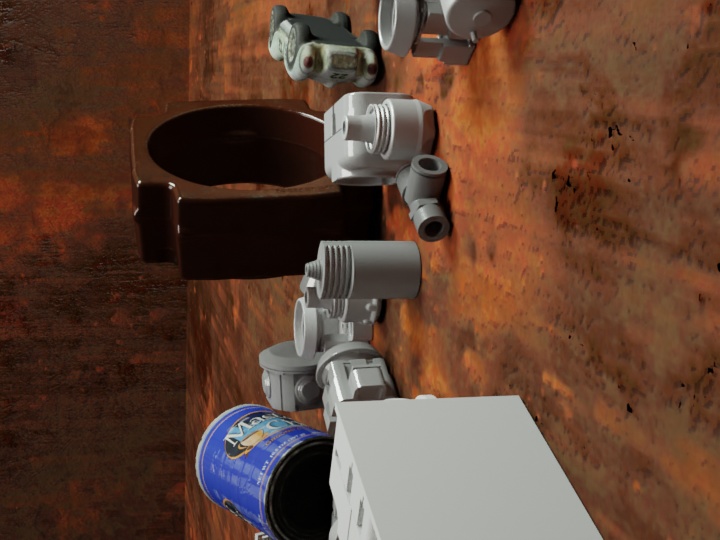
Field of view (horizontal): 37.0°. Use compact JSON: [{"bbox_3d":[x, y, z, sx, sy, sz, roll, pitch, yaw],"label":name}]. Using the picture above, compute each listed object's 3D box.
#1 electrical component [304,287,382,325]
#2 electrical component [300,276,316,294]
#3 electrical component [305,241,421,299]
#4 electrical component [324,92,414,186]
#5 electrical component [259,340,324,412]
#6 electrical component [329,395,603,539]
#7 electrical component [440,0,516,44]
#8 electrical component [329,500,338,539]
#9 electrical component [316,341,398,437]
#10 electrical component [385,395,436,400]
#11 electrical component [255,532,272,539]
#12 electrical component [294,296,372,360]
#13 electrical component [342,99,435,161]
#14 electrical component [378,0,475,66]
[{"bbox_3d":[-0.014,0.022,0.893,0.048,0.062,0.048,180,90,-77],"label":"electrical component"},{"bbox_3d":[-0.029,-0.008,0.999,0.044,0.044,0.065,-113,31,-58],"label":"electrical component"},{"bbox_3d":[0.000,0.000,0.794,0.043,0.081,0.043,180,90,-76],"label":"electrical component"},{"bbox_3d":[0.006,-0.097,0.824,0.095,0.054,0.059,168,102,-76],"label":"electrical component"},{"bbox_3d":[-0.055,0.099,1.027,0.080,0.080,0.051,-139,45,-72],"label":"electrical component"},{"bbox_3d":[0.054,0.141,0.525,0.186,0.105,0.060,-114,27,-59],"label":"electrical component"},{"bbox_3d":[0.063,-0.169,0.618,0.040,0.040,0.078,109,156,-54],"label":"electrical component"},{"bbox_3d":[-0.003,0.211,0.886,0.055,0.048,0.066,-108,21,-71],"label":"electrical component"},{"bbox_3d":[-0.004,0.095,0.862,0.078,0.058,0.057,104,158,-43],"label":"electrical component"},{"bbox_3d":[0.030,0.126,0.736,0.080,0.051,0.080,180,90,-76],"label":"electrical component"},{"bbox_3d":[-0.064,0.284,1.089,0.064,0.081,0.042,13,105,53],"label":"electrical component"},{"bbox_3d":[-0.026,0.050,0.952,0.078,0.057,0.058,161,108,-75],"label":"electrical component"},{"bbox_3d":[0.019,-0.099,0.754,0.043,0.062,0.043,180,90,-77],"label":"electrical component"},{"bbox_3d":[0.043,-0.156,0.668,0.066,0.055,0.048,114,152,-59],"label":"electrical component"}]
